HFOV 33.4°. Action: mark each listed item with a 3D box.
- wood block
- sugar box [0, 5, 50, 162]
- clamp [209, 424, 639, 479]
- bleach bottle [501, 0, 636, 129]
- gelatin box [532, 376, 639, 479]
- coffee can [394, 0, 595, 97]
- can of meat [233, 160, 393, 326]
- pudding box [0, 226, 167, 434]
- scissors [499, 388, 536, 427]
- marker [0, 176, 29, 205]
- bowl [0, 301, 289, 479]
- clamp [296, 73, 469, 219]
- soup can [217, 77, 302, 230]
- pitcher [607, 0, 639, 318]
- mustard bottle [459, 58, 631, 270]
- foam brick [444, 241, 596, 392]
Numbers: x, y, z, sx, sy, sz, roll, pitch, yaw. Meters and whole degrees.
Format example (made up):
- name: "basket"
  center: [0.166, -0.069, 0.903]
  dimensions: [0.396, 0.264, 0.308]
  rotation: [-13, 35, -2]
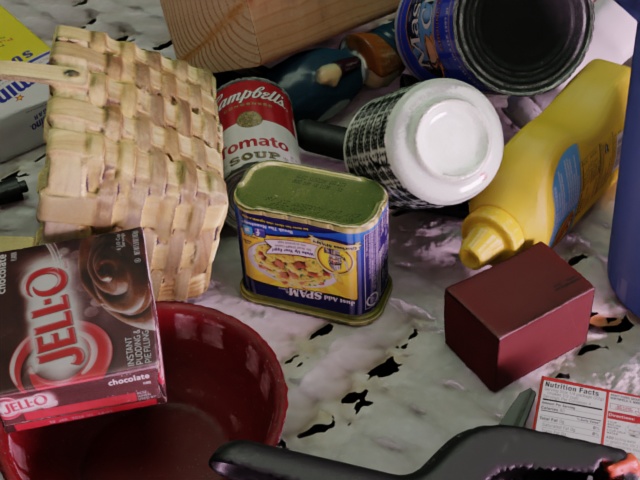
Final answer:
- name: "wood block"
  center: [-0.025, -0.207, 0.880]
  dimensions: [0.091, 0.090, 0.205]
  rotation: [0, 22, 40]
- name: "sugar box"
  center: [-0.273, -0.139, 0.901]
  dimensions: [0.093, 0.048, 0.176]
  rotation: [-30, 47, -27]
- name: "clamp"
  center: [0.064, 0.155, 0.516]
  dimensions: [0.209, 0.036, 0.164]
  rotation: [-10, 62, -11]
- name: "bleach bottle"
  center: [0.240, -0.181, 0.819]
  dimensions: [0.251, 0.068, 0.102]
  rotation: [-45, 6, 5]
- name: "gelatin box"
  center: [0.151, 0.123, 0.589]
  dimensions: [0.073, 0.030, 0.089]
  rotation: [9, 46, 13]
- name: "coffee can"
  center: [0.122, -0.157, 0.781]
  dimensions: [0.102, 0.103, 0.140]
  rotation: [-12, 11, -10]
- name: "can of meat"
  center: [-0.005, 0.001, 0.696]
  dimensions: [0.102, 0.084, 0.057]
  rotation: [11, 44, 16]
- name: "pudding box"
  center: [-0.137, 0.048, 0.601]
  dimensions: [0.090, 0.039, 0.113]
  rotation: [-10, 42, -6]
- name: "scissors"
  center: [0.056, 0.148, 0.578]
  dimensions: [0.096, 0.016, 0.201]
  rotation: [9, 43, 14]
- name: "marker"
  center: [-0.276, -0.022, 0.789]
  dimensions: [0.121, 0.020, 0.020]
  rotation: [-20, 44, -17]
- name: "bowl"
  center: [-0.097, 0.109, 0.602]
  dimensions: [0.162, 0.055, 0.162]
  rotation: [-2, 42, 2]
- name: "clamp"
  center: [0.077, -0.072, 0.808]
  dimensions: [0.172, 0.039, 0.120]
  rotation: [34, 59, 31]
- name: "soup can"
  center: [-0.048, -0.062, 0.781]
  dimensions: [0.068, 0.068, 0.102]
  rotation: [-7, 45, -4]
- name: "pitcher"
  center: [0.251, -0.059, 0.626]
  dimensions: [0.144, 0.243, 0.149]
  rotation: [-30, 48, -27]
- name: "mustard bottle"
  center: [0.153, -0.040, 0.722]
  dimensions: [0.058, 0.096, 0.191]
  rotation: [26, 49, 29]
- name: "foam brick"
  center: [0.122, 0.047, 0.660]
  dimensions: [0.078, 0.051, 0.053]
  rotation: [-24, 46, -21]
